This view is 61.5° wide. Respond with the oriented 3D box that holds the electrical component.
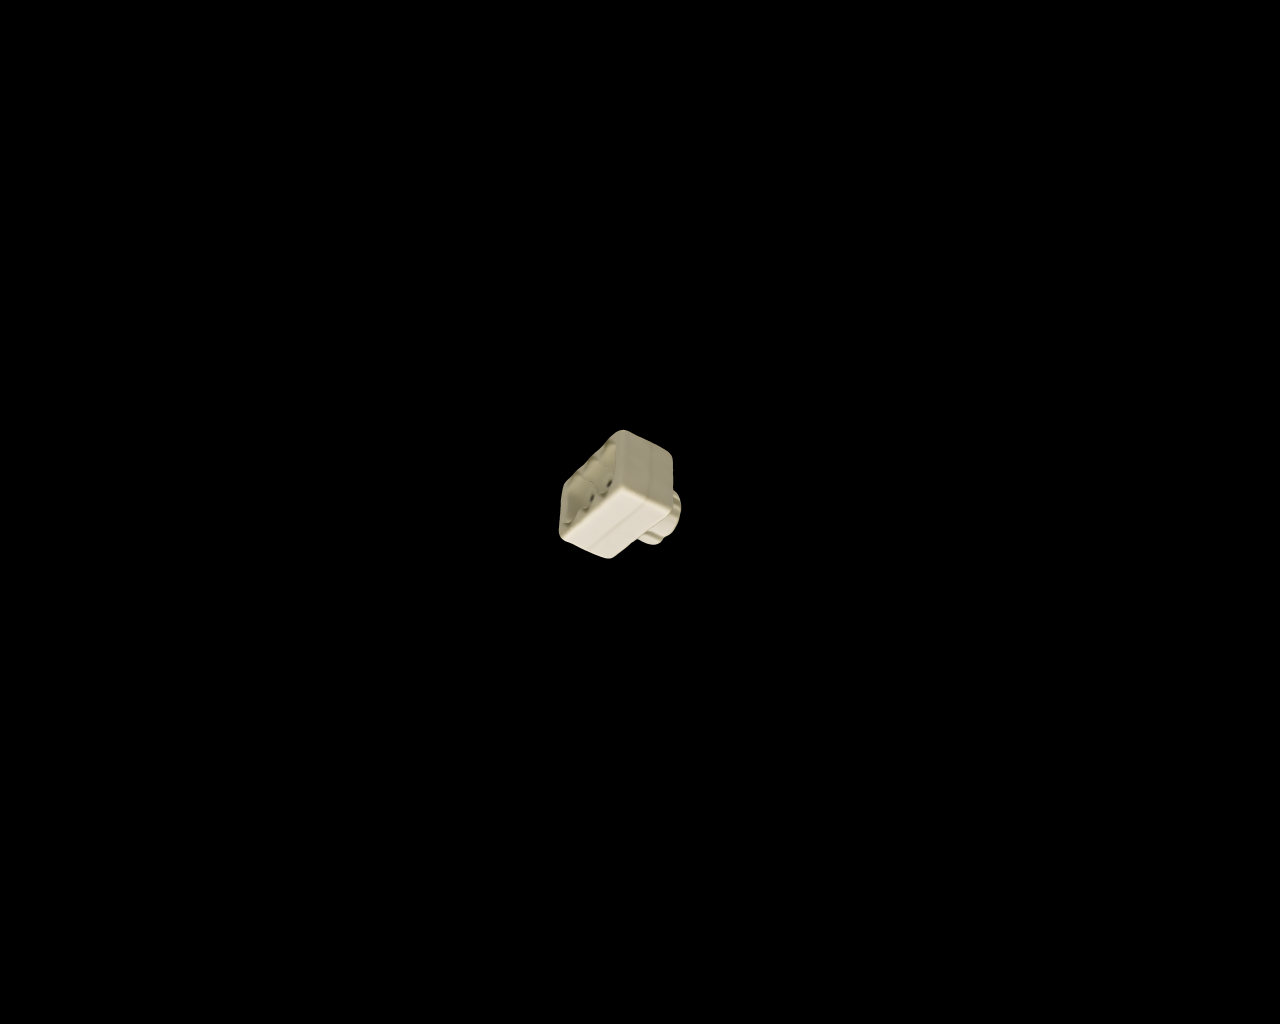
[{"bbox_3d":[0.001,-0.003,0.650,0.077,0.047,0.065,25,-44,-28],"label":"electrical component"}]
